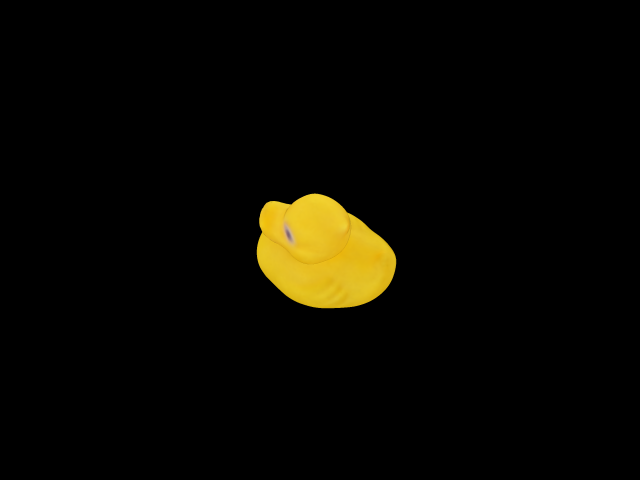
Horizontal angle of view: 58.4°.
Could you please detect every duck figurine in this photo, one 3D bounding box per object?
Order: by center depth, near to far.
[{"bbox_3d":[0.004,0.001,0.400,0.104,0.086,0.077,17,68,7],"label":"duck figurine"}]
